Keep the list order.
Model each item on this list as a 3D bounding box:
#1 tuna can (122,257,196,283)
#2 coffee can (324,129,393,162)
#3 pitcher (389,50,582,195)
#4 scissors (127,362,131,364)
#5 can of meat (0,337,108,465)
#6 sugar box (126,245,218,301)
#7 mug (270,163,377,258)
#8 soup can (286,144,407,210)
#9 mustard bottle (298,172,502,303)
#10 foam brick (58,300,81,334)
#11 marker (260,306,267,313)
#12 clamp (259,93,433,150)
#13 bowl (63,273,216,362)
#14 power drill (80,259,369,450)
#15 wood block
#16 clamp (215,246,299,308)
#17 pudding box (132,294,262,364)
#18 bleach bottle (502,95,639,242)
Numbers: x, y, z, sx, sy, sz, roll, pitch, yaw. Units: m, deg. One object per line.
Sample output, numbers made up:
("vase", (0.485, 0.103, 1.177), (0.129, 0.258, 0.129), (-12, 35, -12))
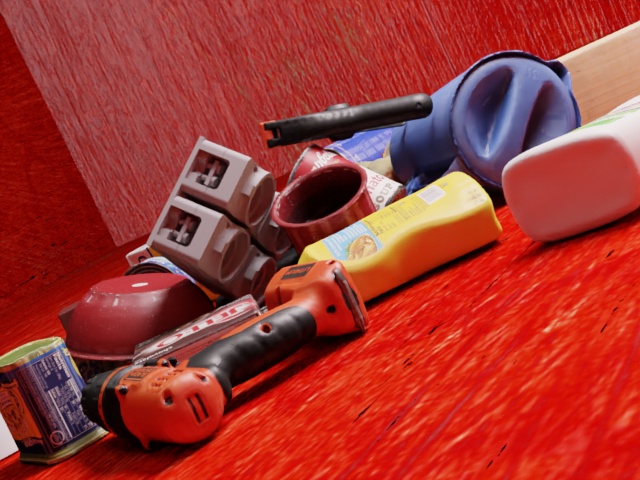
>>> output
("tuna can", (-0.178, 0.062, 1.177), (0.086, 0.086, 0.033), (-23, 5, 22))
("coffee can", (0.076, -0.107, 1.482), (0.140, 0.103, 0.103), (-29, 8, -30))
("pitcher", (0.149, -0.099, 1.106), (0.149, 0.145, 0.243), (-1, -3, -14))
("scissors", (-0.224, 0.131, 1.111), (0.096, 0.016, 0.201), (-19, 9, 45))
("can of meat", (-0.220, 0.126, 0.844), (0.057, 0.084, 0.102), (-29, 8, -33))
("sugar box", (-0.149, 0.030, 1.291), (0.177, 0.093, 0.048), (-21, 8, 35))
("mug", (0.010, -0.015, 0.969), (0.093, 0.081, 0.117), (-29, 31, -4))
("soup can", (0.025, -0.043, 1.049), (0.068, 0.102, 0.068), (-55, -18, -28))
("mustard bottle", (0.046, 0.011, 0.868), (0.191, 0.058, 0.096), (-26, 21, -4))
("foam brick", (-0.242, 0.100, 1.154), (0.053, 0.078, 0.051), (-25, 8, -5))
("marker", (-0.050, 0.069, 0.943), (0.121, 0.020, 0.020), (-25, 7, 0))
("clamp", (0.025, -0.120, 1.086), (0.171, 0.039, 0.120), (-8, -3, 1))
("bowl", (-0.167, 0.067, 1.004), (0.162, 0.055, 0.162), (-4, 10, 0))
("power drill", (-0.071, 0.083, 0.765), (0.187, 0.057, 0.185), (-32, 13, -29))
("wood block", (0.316, -0.177, 1.214), (0.206, 0.090, 0.090), (-24, 7, 17))
("clamp", (-0.007, 0.001, 1.130), (0.210, 0.036, 0.164), (-21, 26, 13))
("pudding box", (-0.097, 0.088, 0.882), (0.113, 0.039, 0.090), (-26, 8, -4))
("bleach bottle", (0.236, -0.074, 0.830), (0.103, 0.068, 0.250), (-20, 6, 36))
